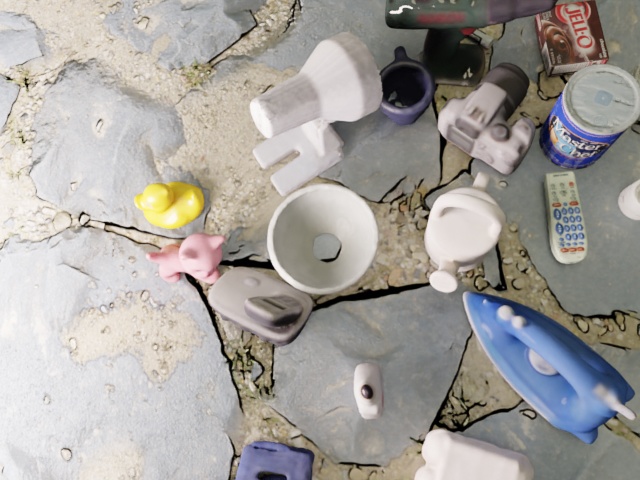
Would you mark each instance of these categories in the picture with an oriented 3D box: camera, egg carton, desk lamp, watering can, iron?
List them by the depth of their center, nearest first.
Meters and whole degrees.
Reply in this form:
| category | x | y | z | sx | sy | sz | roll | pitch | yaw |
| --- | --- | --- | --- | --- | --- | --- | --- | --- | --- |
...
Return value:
| category | x | y | z | sx | sy | sz | roll | pitch | yaw |
| --- | --- | --- | --- | --- | --- | --- | --- | --- | --- |
| iron | 0.299 | 0.151 | 0.767 | 0.258 | 0.141 | 0.119 | 42 | 85 | 14 |
| egg carton | 0.207 | 0.325 | 0.775 | 0.150 | 0.069 | 0.107 | 14 | 79 | 10 |
| watering can | 0.199 | -0.013 | 0.789 | 0.101 | 0.194 | 0.173 | -1 | 77 | 7 |
| desk lamp | -0.012 | -0.181 | 0.843 | 0.203 | 0.214 | 0.118 | -35 | 75 | -2 |
| camera | 0.272 | -0.197 | 0.871 | 0.143 | 0.101 | 0.137 | 36 | 84 | 13 |

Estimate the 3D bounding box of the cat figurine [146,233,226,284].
| category | x | y | z | sx | sy | sz | roll | pitch | yaw |
| --- | --- | --- | --- | --- | --- | --- | --- | --- | --- |
| cat figurine | -0.198 | 0.025 | 0.868 | 0.127 | 0.118 | 0.067 | -2 | 77 | 7 |

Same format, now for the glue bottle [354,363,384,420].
| category | x | y | z | sx | sy | sz | roll | pitch | yaw |
| --- | --- | --- | --- | --- | --- | --- | --- | --- | --- |
| glue bottle | 0.065 | 0.203 | 0.766 | 0.037 | 0.173 | 0.078 | -7 | 76 | 6 |

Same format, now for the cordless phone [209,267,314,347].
| category | x | y | z | sx | sy | sz | roll | pitch | yaw |
| --- | --- | --- | --- | --- | --- | --- | --- | --- | --- |
| cordless phone | -0.093 | 0.086 | 0.806 | 0.147 | 0.185 | 0.094 | 21 | 80 | 11 |

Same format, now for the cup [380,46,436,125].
| category | x | y | z | sx | sy | sz | roll | pitch | yaw |
| --- | --- | --- | --- | --- | --- | --- | --- | --- | --- |
| cup | 0.130 | -0.233 | 0.899 | 0.091 | 0.095 | 0.118 | -7 | 76 | 5 |

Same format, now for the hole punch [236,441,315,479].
| category | x | y | z | sx | sy | sz | roll | pitch | yaw |
| --- | --- | --- | --- | --- | --- | --- | --- | --- | --- |
| hole punch | -0.066 | 0.335 | 0.795 | 0.108 | 0.091 | 0.101 | 5 | 78 | 8 |

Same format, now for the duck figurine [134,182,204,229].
| category | x | y | z | sx | sy | sz | roll | pitch | yaw |
| --- | --- | --- | --- | --- | --- | --- | --- | --- | --- |
| duck figurine | -0.242 | -0.064 | 0.910 | 0.104 | 0.086 | 0.077 | -10 | 76 | 5 |

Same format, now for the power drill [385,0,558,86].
| category | x | y | z | sx | sy | sz | roll | pitch | yaw |
| --- | --- | --- | --- | --- | --- | --- | --- | --- | --- |
| power drill | 0.212 | -0.313 | 0.849 | 0.229 | 0.208 | 0.076 | 6 | 78 | 8 |

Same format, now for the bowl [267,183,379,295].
| category | x | y | z | sx | sy | sz | roll | pitch | yaw |
| --- | --- | --- | --- | --- | --- | --- | --- | --- | --- |
| bowl | 0.008 | 0.003 | 0.870 | 0.167 | 0.075 | 0.167 | -1 | 77 | 7 |
